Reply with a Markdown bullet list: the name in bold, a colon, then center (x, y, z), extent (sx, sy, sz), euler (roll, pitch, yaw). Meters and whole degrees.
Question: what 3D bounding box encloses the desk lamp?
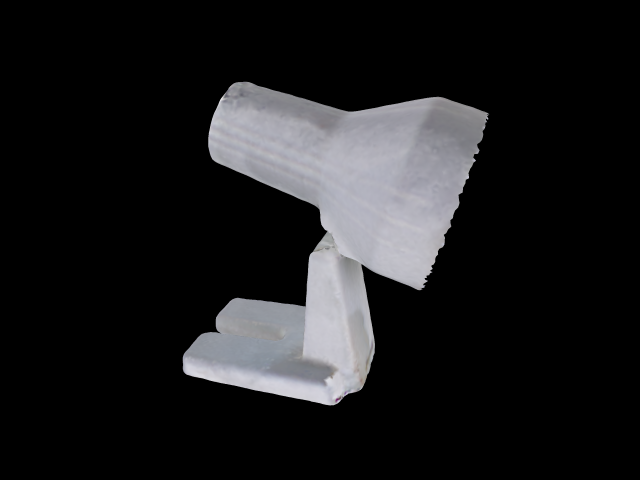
- **desk lamp**: center (0.004, 0.001, 0.400), extent (0.203, 0.214, 0.118), euler (6, 24, 14)
